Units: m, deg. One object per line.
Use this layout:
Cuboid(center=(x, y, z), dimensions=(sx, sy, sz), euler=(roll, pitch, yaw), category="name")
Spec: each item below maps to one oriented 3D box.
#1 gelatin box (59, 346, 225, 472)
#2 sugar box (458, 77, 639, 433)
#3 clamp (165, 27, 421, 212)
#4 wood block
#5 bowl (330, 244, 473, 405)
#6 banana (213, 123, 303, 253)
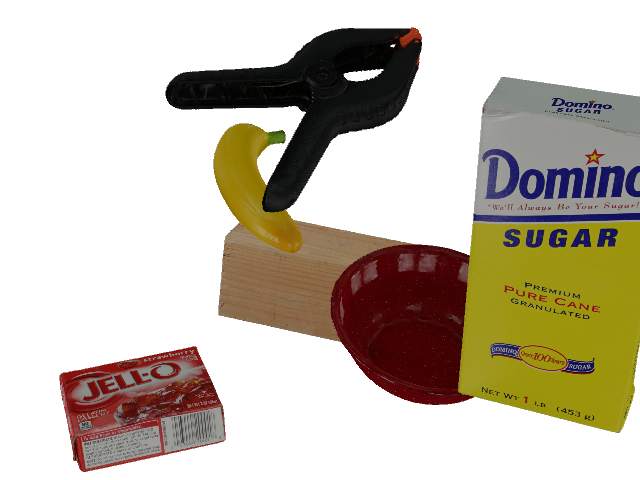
Cuboid(center=(-0.109, 0.100, 0.646), dimensions=(0.089, 0.030, 0.073), euler=(-10, 25, -16), category="gelatin box")
Cuboid(center=(0.124, 0.010, 0.548), dimensions=(0.093, 0.176, 0.048), euler=(11, 35, 19), category="sugar box")
Cuboid(center=(0.001, -0.084, 0.677), dimensions=(0.171, 0.120, 0.039), euler=(-23, -25, -17), category="clamp")
Cuboid(center=(0.009, 0.043, 1.095), dimensions=(0.206, 0.091, 0.090), euler=(12, 22, 11), category="wood block")
Cuboid(center=(0.085, 0.076, 0.846), dimensions=(0.162, 0.055, 0.162), euler=(4, 41, -4), category="bowl")
Cuboid(center=(-0.056, -0.054, 0.912), dimensions=(0.069, 0.037, 0.198), euler=(1, 35, -7), category="banana")
